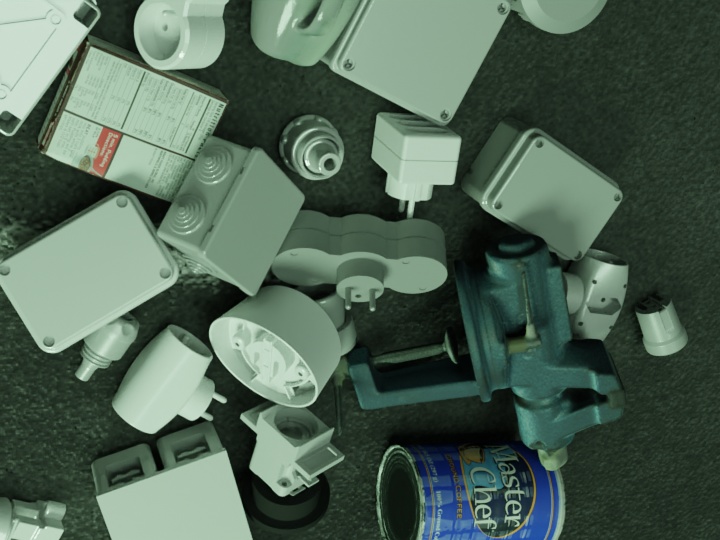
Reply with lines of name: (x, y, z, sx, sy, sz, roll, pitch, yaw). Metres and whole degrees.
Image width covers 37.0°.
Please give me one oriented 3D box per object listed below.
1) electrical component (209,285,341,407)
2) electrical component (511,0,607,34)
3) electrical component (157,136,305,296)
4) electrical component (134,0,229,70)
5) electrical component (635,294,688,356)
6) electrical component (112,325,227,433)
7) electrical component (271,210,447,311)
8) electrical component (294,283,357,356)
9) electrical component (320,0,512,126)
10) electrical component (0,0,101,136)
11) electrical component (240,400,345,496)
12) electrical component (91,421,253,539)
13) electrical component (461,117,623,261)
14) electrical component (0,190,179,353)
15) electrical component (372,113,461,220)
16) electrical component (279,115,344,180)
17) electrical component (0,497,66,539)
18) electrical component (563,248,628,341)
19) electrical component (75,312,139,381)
electrical component: (-0.066, 0.062, 0.845, 0.064, 0.099, 0.099, -47, 130, -46)
electrical component: (0.151, -0.227, 0.835, 0.080, 0.051, 0.080, -8, 114, -18)
electrical component: (-0.094, -0.040, 0.790, 0.099, 0.048, 0.099, -64, 154, -10)
electrical component: (-0.105, -0.207, 0.747, 0.074, 0.052, 0.138, -18, 130, -55)
electrical component: (0.281, 0.051, 1.008, 0.040, 0.040, 0.046, -29, 112, -7)
electrical component: (-0.144, 0.095, 0.863, 0.079, 0.043, 0.077, 34, 97, -29)
electrical component: (0.000, 0.000, 0.840, 0.138, 0.073, 0.052, 4, 145, -7)
electrical component: (-0.029, 0.039, 0.882, 0.045, 0.045, 0.055, -20, 117, -12)
electrical component: (0.040, -0.181, 0.809, 0.109, 0.056, 0.108, 23, 102, -27)
electrical component: (-0.247, -0.164, 0.709, 0.109, 0.056, 0.108, 35, 96, -29)
electrical component: (-0.059, 0.145, 0.876, 0.042, 0.081, 0.063, -20, 139, -46)
electrical component: (-0.148, 0.230, 0.908, 0.105, 0.060, 0.186, -18, 117, -13)
electrical component: (0.153, -0.067, 0.899, 0.113, 0.057, 0.078, 29, 99, -28)
electrical component: (-0.196, 0.001, 0.781, 0.113, 0.057, 0.078, -31, 94, -6)
electrical component: (0.041, -0.078, 0.847, 0.047, 0.065, 0.076, -1, 114, -20)
electrical component: (-0.032, -0.089, 0.817, 0.048, 0.062, 0.048, -8, 114, -18)
electrical component: (-0.276, 0.209, 0.861, 0.055, 0.048, 0.066, 24, 102, -35)
electrical component: (0.191, 0.021, 0.958, 0.079, 0.043, 0.077, 7, 108, -23)
electrical component: (-0.199, 0.059, 0.832, 0.035, 0.035, 0.061, 31, 101, -28)
